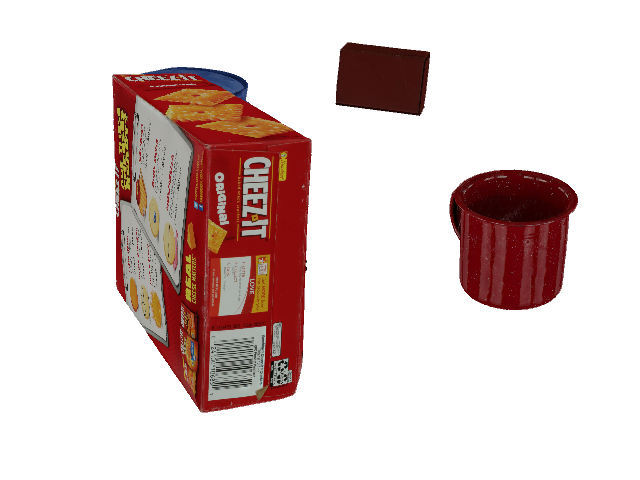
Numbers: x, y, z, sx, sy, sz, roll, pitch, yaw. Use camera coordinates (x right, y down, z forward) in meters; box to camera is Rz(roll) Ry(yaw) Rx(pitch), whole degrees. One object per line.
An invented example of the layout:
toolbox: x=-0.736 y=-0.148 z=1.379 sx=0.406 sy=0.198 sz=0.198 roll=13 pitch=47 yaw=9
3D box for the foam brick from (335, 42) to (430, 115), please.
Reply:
foam brick: x=0.056 y=-0.145 z=0.953 sx=0.078 sy=0.051 sz=0.053 roll=9 pitch=18 yaw=8

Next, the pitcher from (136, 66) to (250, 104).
pitcher: x=-0.139 y=-0.056 z=1.141 sx=0.145 sy=0.243 sz=0.149 roll=-1 pitch=22 yaw=-9

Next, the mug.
mug: x=0.143 y=-0.004 z=0.841 sx=0.093 sy=0.081 sz=0.117 roll=-22 pitch=35 yaw=-31

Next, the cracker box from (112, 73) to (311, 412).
cracker box: x=-0.078 y=-0.011 z=0.696 sx=0.072 sy=0.164 sz=0.214 roll=-5 pitch=20 yaw=-23
